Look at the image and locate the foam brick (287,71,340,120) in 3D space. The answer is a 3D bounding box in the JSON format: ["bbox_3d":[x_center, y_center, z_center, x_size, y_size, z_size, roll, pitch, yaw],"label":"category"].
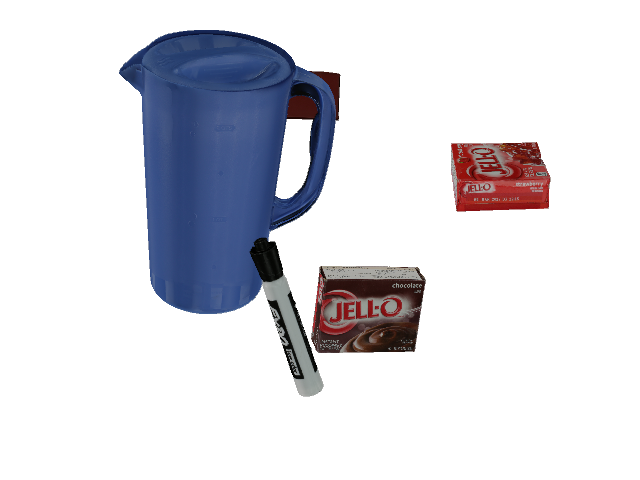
[{"bbox_3d":[-0.023,-0.158,1.158,0.078,0.051,0.053,0,11,-18],"label":"foam brick"}]

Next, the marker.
[{"bbox_3d":[-0.023,0.053,0.733,0.020,0.121,0.020,-15,23,6],"label":"marker"}]

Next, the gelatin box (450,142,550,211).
[{"bbox_3d":[0.145,-0.054,0.869,0.073,0.030,0.089,-1,24,5],"label":"gelatin box"}]

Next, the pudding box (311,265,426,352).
[{"bbox_3d":[0.051,0.074,1.147,0.113,0.090,0.039,0,27,-13],"label":"pudding box"}]

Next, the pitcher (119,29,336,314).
[{"bbox_3d":[-0.087,-0.057,0.965,0.149,0.243,0.144,31,40,34],"label":"pitcher"}]
